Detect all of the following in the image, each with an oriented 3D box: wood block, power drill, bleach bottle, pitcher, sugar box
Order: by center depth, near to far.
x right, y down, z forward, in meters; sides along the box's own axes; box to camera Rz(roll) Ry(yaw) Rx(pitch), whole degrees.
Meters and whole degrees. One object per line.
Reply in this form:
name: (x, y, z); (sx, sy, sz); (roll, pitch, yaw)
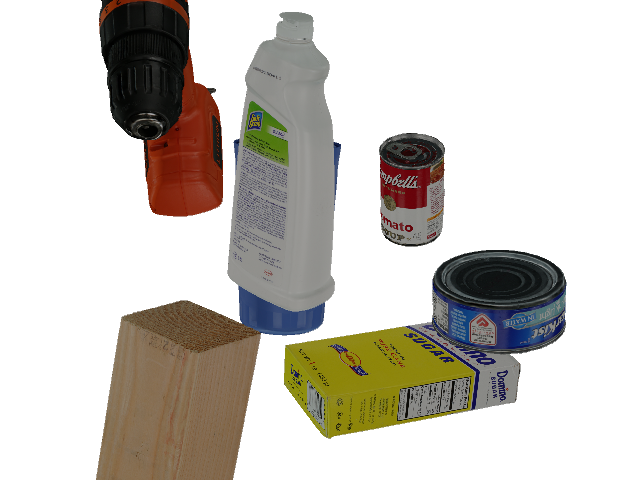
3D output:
power drill: (-0.100, -0.097, 0.686); (0.057, 0.184, 0.188); (-4, -34, -1)
sugar box: (0.067, 0.111, 0.891); (0.176, 0.048, 0.093); (-10, 26, -21)
bleach bottle: (-0.026, -0.070, 0.931); (0.103, 0.251, 0.067); (24, 31, 33)
wood block: (-0.130, 0.168, 0.937); (0.090, 0.206, 0.090); (20, 18, 29)
pitcher: (-0.045, -0.007, 1.333); (0.145, 0.243, 0.148); (11, 14, 38)

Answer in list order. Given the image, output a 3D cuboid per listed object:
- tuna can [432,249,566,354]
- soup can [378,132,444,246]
tuna can: (0.114, 0.037, 0.685); (0.086, 0.034, 0.086); (-3, 24, 1)
soup can: (0.096, -0.053, 1.129); (0.068, 0.102, 0.068); (-2, 36, 1)
